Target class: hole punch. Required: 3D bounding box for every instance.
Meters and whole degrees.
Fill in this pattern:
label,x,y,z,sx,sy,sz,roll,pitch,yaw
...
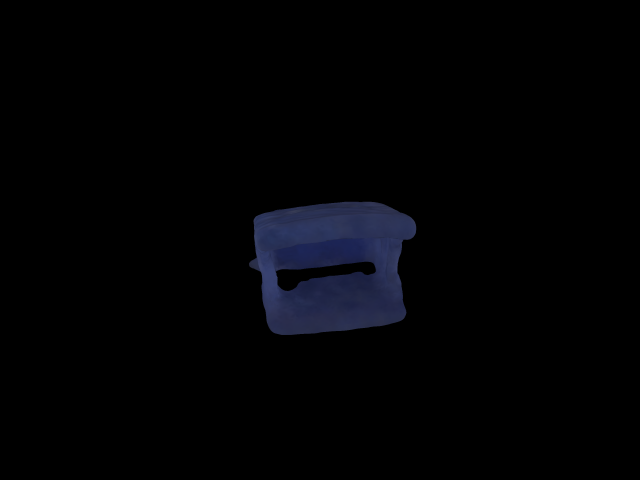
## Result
label,x,y,z,sx,sy,sz,roll,pitch,yaw
hole punch,0.004,0.001,0.400,0.109,0.091,0.101,-5,36,-7
